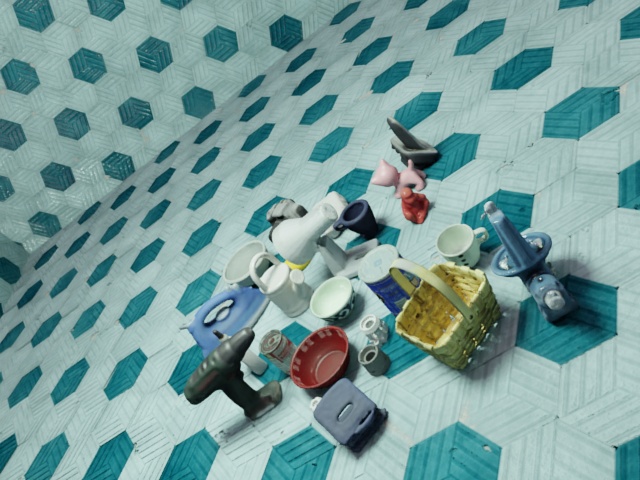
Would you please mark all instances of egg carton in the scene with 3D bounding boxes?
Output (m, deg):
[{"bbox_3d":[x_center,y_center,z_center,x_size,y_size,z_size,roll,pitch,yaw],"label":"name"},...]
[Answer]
[{"bbox_3d":[0.038,-0.076,1.675,0.107,0.070,0.150,-38,32,7],"label":"egg carton"}]

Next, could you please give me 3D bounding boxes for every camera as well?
[{"bbox_3d":[-0.120,-0.054,1.792,0.142,0.101,0.137,1,52,48],"label":"camera"}]

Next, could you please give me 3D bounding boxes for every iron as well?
[{"bbox_3d":[-0.266,0.203,1.607,0.258,0.142,0.118,-46,32,-5],"label":"iron"}]

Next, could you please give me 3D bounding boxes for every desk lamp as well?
[{"bbox_3d":[0.013,0.005,1.468,0.202,0.214,0.118,-25,36,26],"label":"desk lamp"}]

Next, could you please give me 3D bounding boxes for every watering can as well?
[{"bbox_3d":[-0.105,0.106,1.496,0.172,0.195,0.101,-24,36,27],"label":"watering can"}]

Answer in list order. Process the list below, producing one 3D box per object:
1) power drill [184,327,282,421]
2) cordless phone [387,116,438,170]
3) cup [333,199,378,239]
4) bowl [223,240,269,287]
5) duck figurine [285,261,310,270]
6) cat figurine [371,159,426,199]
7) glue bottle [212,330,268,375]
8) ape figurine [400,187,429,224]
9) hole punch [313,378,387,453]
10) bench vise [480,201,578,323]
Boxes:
[{"bbox_3d":[-0.186,0.319,1.318,0.229,0.209,0.075,-37,32,9],"label":"power drill"},{"bbox_3d":[0.236,-0.290,1.603,0.094,0.185,0.147,-41,32,3],"label":"cordless phone"},{"bbox_3d":[0.102,-0.041,1.539,0.117,0.095,0.091,-33,33,15],"label":"cup"},{"bbox_3d":[-0.213,0.086,1.753,0.167,0.075,0.167,-28,35,22],"label":"bowl"},{"bbox_3d":[-0.081,0.043,1.649,0.104,0.086,0.077,-44,32,-2],"label":"duck figurine"},{"bbox_3d":[0.208,-0.177,1.564,0.127,0.118,0.067,-23,37,29],"label":"cat figurine"},{"bbox_3d":[-0.208,0.273,1.429,0.077,0.174,0.037,12,60,53],"label":"glue bottle"},{"bbox_3d":[0.235,-0.096,1.462,0.078,0.092,0.076,-39,32,6],"label":"ape figurine"},{"bbox_3d":[0.058,0.344,1.132,0.109,0.091,0.100,-49,32,-10],"label":"hole punch"},{"bbox_3d":[0.380,0.029,1.033,0.121,0.220,0.206,-44,32,-2],"label":"bench vise"}]
